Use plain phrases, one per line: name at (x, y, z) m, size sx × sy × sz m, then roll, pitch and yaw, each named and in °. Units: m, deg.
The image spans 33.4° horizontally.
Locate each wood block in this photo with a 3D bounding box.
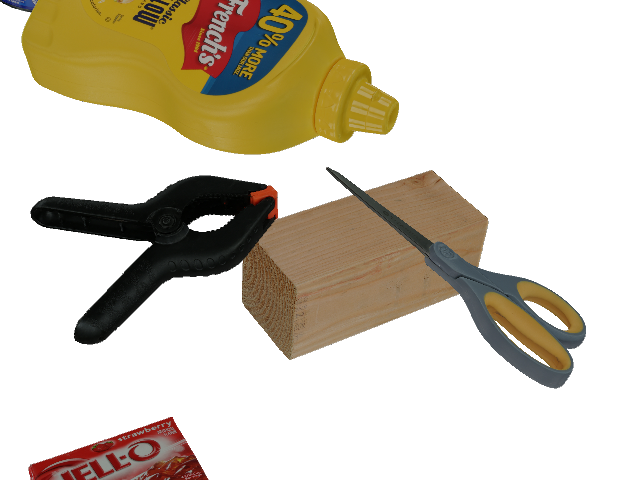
wood block at (0.039, 0.019, 0.977) m, size 0.205 × 0.090 × 0.091 m, roll -19°, pitch 44°, yaw -28°

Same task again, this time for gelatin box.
gelatin box at (-0.112, 0.141, 0.598) m, size 0.089 × 0.030 × 0.073 m, roll -16°, pitch 28°, yaw -20°

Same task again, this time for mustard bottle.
mustard bottle at (-0.050, -0.093, 0.548) m, size 0.192 × 0.096 × 0.058 m, roll 22°, pitch -34°, yaw 17°

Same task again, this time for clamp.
clamp at (-0.116, -0.008, 0.747) m, size 0.171 × 0.120 × 0.039 m, roll -26°, pitch -24°, yaw -21°

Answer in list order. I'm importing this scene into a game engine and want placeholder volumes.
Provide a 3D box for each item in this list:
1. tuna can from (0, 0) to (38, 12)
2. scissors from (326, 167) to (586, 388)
tuna can at (-0.203, -0.201, 0.793) m, size 0.086 × 0.034 × 0.086 m, roll 6°, pitch 36°, yaw -4°
scissors at (0.095, 0.014, 0.687) m, size 0.096 × 0.016 × 0.202 m, roll -10°, pitch 49°, yaw -46°
